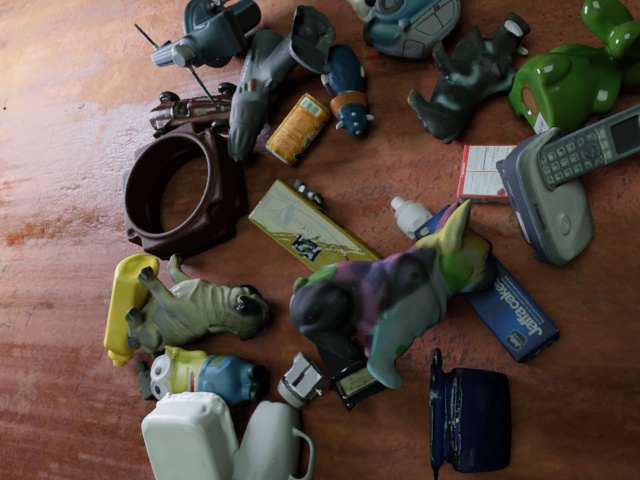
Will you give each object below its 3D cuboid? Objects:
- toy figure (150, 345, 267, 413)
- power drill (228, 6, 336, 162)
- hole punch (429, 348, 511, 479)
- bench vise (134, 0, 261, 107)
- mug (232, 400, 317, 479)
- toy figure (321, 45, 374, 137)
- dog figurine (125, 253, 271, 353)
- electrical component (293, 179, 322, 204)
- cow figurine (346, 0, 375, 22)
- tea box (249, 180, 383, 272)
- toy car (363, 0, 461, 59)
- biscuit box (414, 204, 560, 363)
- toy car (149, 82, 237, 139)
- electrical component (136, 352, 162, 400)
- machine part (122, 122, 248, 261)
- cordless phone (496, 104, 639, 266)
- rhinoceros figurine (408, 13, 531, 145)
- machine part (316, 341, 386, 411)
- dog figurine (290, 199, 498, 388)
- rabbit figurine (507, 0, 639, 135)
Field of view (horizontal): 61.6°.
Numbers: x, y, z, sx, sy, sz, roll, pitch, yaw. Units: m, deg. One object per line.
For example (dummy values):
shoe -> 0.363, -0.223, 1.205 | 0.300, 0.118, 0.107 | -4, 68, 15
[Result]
toy figure -> -0.163, 0.205, 0.782 | 0.180, 0.089, 0.082 | -2, 61, 18
power drill -> -0.066, -0.250, 0.841 | 0.207, 0.086, 0.232 | -27, 49, 54
hole punch -> 0.167, 0.199, 0.601 | 0.092, 0.115, 0.142 | 2, 76, 19
bench vise -> -0.213, -0.336, 0.925 | 0.241, 0.128, 0.223 | -2, 49, 35
mug -> -0.056, 0.270, 0.708 | 0.110, 0.080, 0.107 | -6, 63, 32
toy figure -> 0.043, -0.223, 0.819 | 0.064, 0.057, 0.154 | -20, 72, 27
dog figurine -> -0.180, 0.129, 0.812 | 0.191, 0.121, 0.172 | 25, 121, 14
electrical component -> -0.034, -0.038, 0.808 | 0.078, 0.045, 0.102 | 28, 89, 29
cow figurine -> 0.051, -0.420, 0.862 | 0.127, 0.085, 0.195 | -36, 63, 6
tea box -> -0.001, -0.002, 0.721 | 0.170, 0.098, 0.068 | 39, 95, 5
toy car -> 0.147, -0.319, 0.779 | 0.162, 0.109, 0.103 | -36, 84, 1
biscuit box -> 0.201, 0.051, 0.654 | 0.063, 0.059, 0.203 | -40, 62, 11
toy car -> -0.224, -0.229, 0.960 | 0.202, 0.053, 0.089 | 0, 72, 28
electrical component -> -0.262, 0.225, 0.858 | 0.063, 0.021, 0.094 | -37, 63, 13
machine part -> -0.231, -0.080, 0.898 | 0.201, 0.087, 0.201 | -21, 68, 20
cordless phone -> 0.307, -0.068, 0.603 | 0.184, 0.089, 0.146 | -23, 104, 11
rhinoceros figurine -> 0.204, -0.222, 0.728 | 0.112, 0.073, 0.190 | 38, 94, 31
machine part -> 0.031, 0.151, 0.713 | 0.084, 0.039, 0.139 | -30, 56, -12
dog figurine -> 0.089, 0.038, 0.611 | 0.192, 0.108, 0.219 | 31, 91, 5
rabbit figurine -> 0.325, -0.205, 0.633 | 0.170, 0.159, 0.121 | -24, 55, 2
